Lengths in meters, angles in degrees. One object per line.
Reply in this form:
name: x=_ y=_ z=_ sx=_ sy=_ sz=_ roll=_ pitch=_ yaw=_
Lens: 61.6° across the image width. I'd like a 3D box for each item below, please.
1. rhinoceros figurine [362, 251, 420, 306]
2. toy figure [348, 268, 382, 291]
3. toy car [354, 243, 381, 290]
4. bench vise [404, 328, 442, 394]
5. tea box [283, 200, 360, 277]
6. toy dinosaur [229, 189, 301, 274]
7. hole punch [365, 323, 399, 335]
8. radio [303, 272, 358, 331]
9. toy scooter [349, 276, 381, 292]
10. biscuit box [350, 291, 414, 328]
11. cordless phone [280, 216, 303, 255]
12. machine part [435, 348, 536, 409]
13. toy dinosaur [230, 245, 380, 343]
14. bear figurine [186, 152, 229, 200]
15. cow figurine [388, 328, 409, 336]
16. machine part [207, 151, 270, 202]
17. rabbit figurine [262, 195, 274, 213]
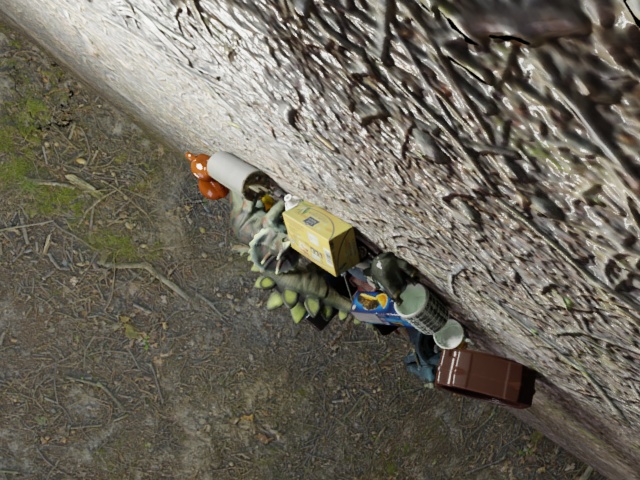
rhinoceros figurine: x=0.135 y=0.073 z=1.075 sx=0.112 sy=0.073 sz=0.190 roll=35 pitch=174 yaw=12
toy figure: x=0.135 y=0.088 z=1.309 sx=0.154 sy=0.058 sz=0.064 roll=32 pitch=-178 yaw=-5
toy car: x=0.112 y=0.061 z=1.214 sx=0.201 sy=0.056 sz=0.074 roll=40 pitch=174 yaw=-22
bench vise: x=0.333 y=0.332 z=1.535 sx=0.129 sy=0.223 sz=0.241 roll=-5 pitch=-179 yaw=-34
tea box: x=0.001 y=-0.006 z=1.124 sx=0.170 sy=0.068 sz=0.098 roll=34 pitch=145 yaw=46
toy dinosaur: x=-0.163 y=-0.043 z=1.407 sx=0.405 sy=0.192 sz=0.131 roll=31 pitch=170 yaw=42
hole punch: x=0.188 y=0.191 z=1.514 sx=0.092 sy=0.142 sz=0.115 roll=63 pitch=-176 yaw=39
radio: x=0.031 y=0.153 z=1.630 sx=0.073 sy=0.229 sz=0.131 roll=44 pitch=176 yaw=-24
toy scooter: x=0.135 y=0.111 z=1.423 sx=0.135 sy=0.075 sz=0.183 roll=33 pitch=169 yaw=48
biscuit box: x=0.172 y=0.164 z=1.277 sx=0.203 sy=0.063 sz=0.059 roll=-1 pitch=145 yaw=40
cordless phone: x=-0.075 y=-0.041 z=1.570 sx=0.146 sy=0.088 sz=0.184 roll=37 pitch=-174 yaw=-14
machine part: x=0.361 y=0.304 z=1.186 sx=0.201 sy=0.087 sz=0.201 roll=11 pitch=165 yaw=15
toy dinosaur: x=-0.038 y=0.120 z=1.418 sx=0.472 sy=0.198 sz=0.105 roll=22 pitch=148 yaw=12
bear figurine: x=-0.312 y=-0.203 z=1.569 sx=0.120 sy=0.132 sz=0.195 roll=35 pitch=156 yaw=14
cow figurine: x=0.236 y=0.234 z=1.693 sx=0.085 sy=0.127 sz=0.195 roll=42 pitch=-172 yaw=-33
machine part: x=-0.195 y=-0.153 z=1.272 sx=0.244 sy=0.079 sz=0.079 roll=32 pitch=173 yaw=45
rabbit figurine: x=-0.189 y=-0.078 z=1.639 sx=0.122 sy=0.162 sz=0.173 roll=23 pitch=-172 yaw=20
